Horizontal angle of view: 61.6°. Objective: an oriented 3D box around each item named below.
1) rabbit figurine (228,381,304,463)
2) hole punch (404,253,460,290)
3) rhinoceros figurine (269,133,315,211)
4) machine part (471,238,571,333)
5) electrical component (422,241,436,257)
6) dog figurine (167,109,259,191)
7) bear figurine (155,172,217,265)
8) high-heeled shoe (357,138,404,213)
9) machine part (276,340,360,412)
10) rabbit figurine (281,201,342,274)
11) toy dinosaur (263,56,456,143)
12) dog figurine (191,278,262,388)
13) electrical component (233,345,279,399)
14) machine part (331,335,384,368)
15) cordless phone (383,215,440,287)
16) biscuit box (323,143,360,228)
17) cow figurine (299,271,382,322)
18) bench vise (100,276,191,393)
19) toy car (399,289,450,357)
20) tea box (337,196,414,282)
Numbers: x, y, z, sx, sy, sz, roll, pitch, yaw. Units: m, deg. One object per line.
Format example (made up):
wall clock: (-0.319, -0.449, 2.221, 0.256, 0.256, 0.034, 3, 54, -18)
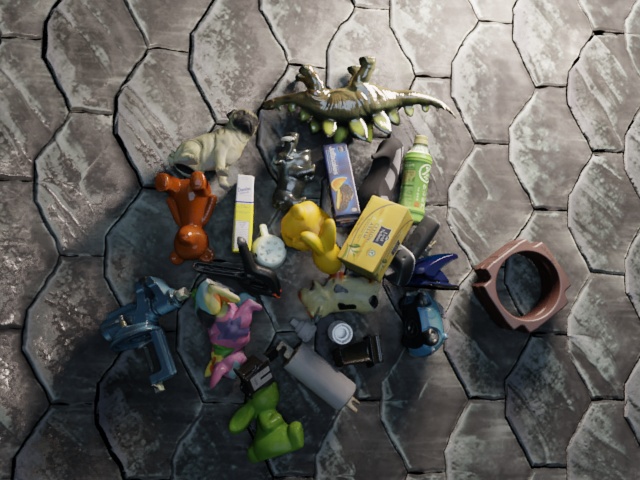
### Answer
rabbit figurine: (-0.125, 0.411, 1.237, 0.159, 0.121, 0.170, -16, 70, -2)
hole punch: (0.264, 0.076, 1.295, 0.116, 0.142, 0.092, 3, 87, -22)
rhinoceros figurine: (-0.068, -0.162, 1.292, 0.112, 0.073, 0.190, 8, 87, 3)
machine part: (0.501, 0.114, 1.347, 0.201, 0.087, 0.201, -35, 90, -9)
electrical component: (0.243, 0.013, 1.313, 0.045, 0.102, 0.078, 30, 109, -6)
dog figurine: (-0.248, -0.234, 1.262, 0.172, 0.121, 0.190, 20, 70, -10)
bear figurine: (-0.302, -0.045, 1.219, 0.120, 0.132, 0.195, 1, 81, 7)
high-heeled shoe: (0.159, -0.127, 1.338, 0.086, 0.145, 0.248, 16, 114, 31)
machine part: (-0.002, 0.318, 1.263, 0.243, 0.079, 0.079, 39, 82, -3)
rabbit figurine: (-0.003, -0.004, 1.234, 0.122, 0.162, 0.173, -28, 80, -14)
toy dinosaur: (0.095, -0.336, 1.312, 0.472, 0.105, 0.198, -7, 94, 0)
dog figurine: (-0.229, 0.216, 1.215, 0.191, 0.109, 0.219, 25, 87, -25)
electrical component: (-0.133, 0.294, 1.221, 0.119, 0.048, 0.074, -30, 125, -31)
machine part: (0.094, 0.271, 1.286, 0.139, 0.039, 0.084, -2, 91, -30)
cordless phone: (0.185, 0.003, 1.267, 0.147, 0.088, 0.184, 36, 90, 38)
biscuit box: (0.049, -0.132, 1.271, 0.063, 0.059, 0.203, -8, 63, -3)
cow figurine: (0.045, 0.137, 1.281, 0.195, 0.085, 0.127, 7, 81, -11)
bench vise: (-0.366, 0.210, 1.183, 0.224, 0.128, 0.240, -23, 72, -2)
toy car: (0.259, 0.200, 1.305, 0.103, 0.109, 0.161, 1, 74, -31)
tea box: (0.126, -0.004, 1.208, 0.098, 0.068, 0.169, 22, 74, 30)
